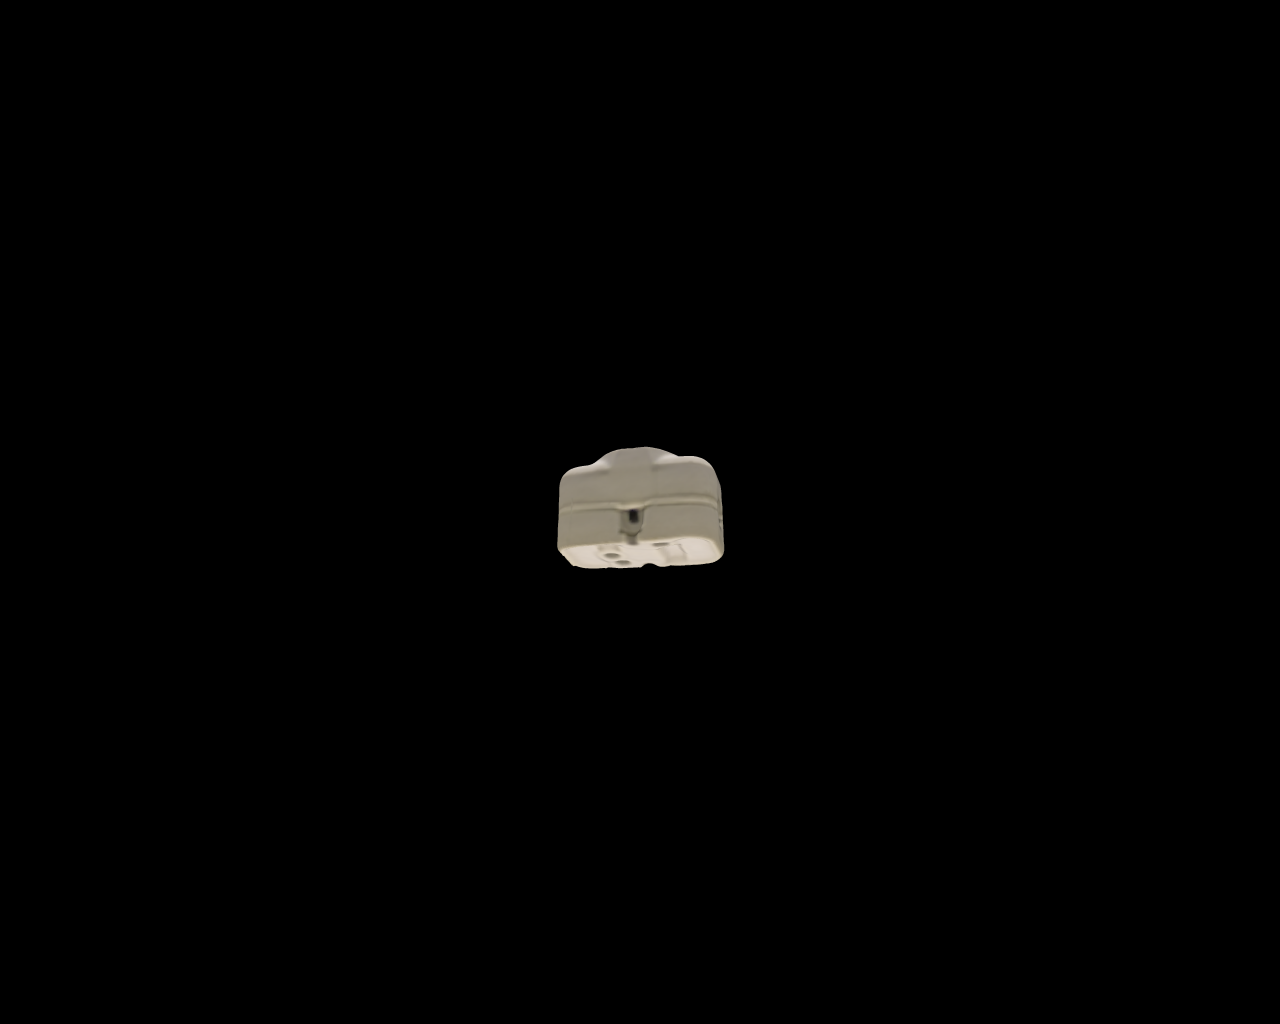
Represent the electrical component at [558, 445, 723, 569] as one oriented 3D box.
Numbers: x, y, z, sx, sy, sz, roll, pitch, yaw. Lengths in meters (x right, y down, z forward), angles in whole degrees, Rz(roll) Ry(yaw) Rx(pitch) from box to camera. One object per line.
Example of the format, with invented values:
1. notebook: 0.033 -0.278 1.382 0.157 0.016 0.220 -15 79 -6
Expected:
1. electrical component: 0.001 -0.003 0.650 0.095 0.059 0.053 -4 -19 12
